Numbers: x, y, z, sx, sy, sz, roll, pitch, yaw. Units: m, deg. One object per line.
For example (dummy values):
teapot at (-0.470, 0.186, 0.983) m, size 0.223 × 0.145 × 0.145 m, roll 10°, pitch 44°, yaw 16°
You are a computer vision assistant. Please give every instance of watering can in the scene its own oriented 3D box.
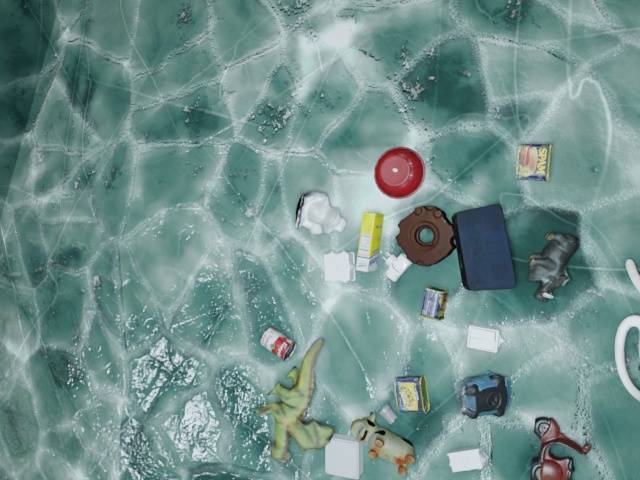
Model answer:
watering can at (0.833, 0.223, 1.228) m, size 0.224 × 0.103 × 0.350 m, roll 3°, pitch 80°, yaw 24°

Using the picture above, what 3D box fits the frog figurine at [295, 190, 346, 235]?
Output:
frog figurine at (0.005, -0.082, 1.632) m, size 0.159 × 0.122 × 0.138 m, roll 11°, pitch 84°, yaw -11°

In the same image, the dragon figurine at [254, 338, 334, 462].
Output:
dragon figurine at (-0.050, 0.528, 1.599) m, size 0.245 × 0.122 × 0.406 m, roll 44°, pitch 107°, yaw 19°
